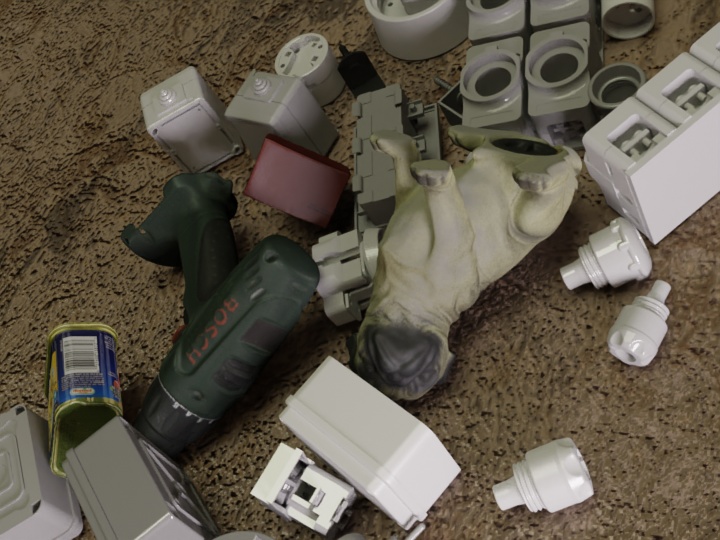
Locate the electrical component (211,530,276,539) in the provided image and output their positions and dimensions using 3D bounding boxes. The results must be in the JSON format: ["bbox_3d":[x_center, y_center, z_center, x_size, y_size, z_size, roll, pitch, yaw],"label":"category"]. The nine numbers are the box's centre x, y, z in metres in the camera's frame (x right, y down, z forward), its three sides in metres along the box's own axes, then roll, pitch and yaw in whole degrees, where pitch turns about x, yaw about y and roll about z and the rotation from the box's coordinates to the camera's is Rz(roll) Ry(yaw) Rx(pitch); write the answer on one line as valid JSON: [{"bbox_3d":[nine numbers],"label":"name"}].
[{"bbox_3d":[-0.075,0.240,0.736,0.108,0.060,0.108,-14,54,19],"label":"electrical component"}]

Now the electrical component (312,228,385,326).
[{"bbox_3d":[0.000,0.000,0.862,0.057,0.058,0.078,-20,52,18],"label":"electrical component"}]

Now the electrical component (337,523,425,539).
[{"bbox_3d":[0.021,0.205,0.721,0.079,0.044,0.077,-45,50,-6],"label":"electrical component"}]

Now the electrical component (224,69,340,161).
[{"bbox_3d":[-0.074,-0.132,0.963,0.062,0.096,0.061,16,68,36],"label":"electrical component"}]

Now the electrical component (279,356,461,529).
[{"bbox_3d":[0.006,0.122,0.763,0.113,0.078,0.057,32,75,39],"label":"electrical component"}]

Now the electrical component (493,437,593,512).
[{"bbox_3d":[0.120,0.140,0.713,0.062,0.043,0.043,-25,51,13],"label":"electrical component"}]

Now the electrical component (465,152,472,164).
[{"bbox_3d":[0.113,-0.070,0.858,0.066,0.048,0.055,-26,58,10],"label":"electrical component"}]

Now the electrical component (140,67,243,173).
[{"bbox_3d":[-0.163,-0.145,1.018,0.062,0.096,0.061,-28,50,9],"label":"electrical component"}]

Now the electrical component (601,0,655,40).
[{"bbox_3d":[0.227,-0.240,0.912,0.043,0.043,0.081,-8,56,23],"label":"electrical component"}]

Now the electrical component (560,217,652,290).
[{"bbox_3d":[0.177,-0.006,0.782,0.062,0.048,0.048,-27,50,18],"label":"electrical component"}]

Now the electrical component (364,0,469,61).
[{"bbox_3d":[0.056,-0.256,1.001,0.108,0.060,0.108,-14,54,19],"label":"electrical component"}]

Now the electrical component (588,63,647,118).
[{"bbox_3d":[0.205,-0.122,0.830,0.044,0.065,0.044,-14,54,20],"label":"electrical component"}]

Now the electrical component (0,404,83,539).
[{"bbox_3d":[-0.282,0.180,0.889,0.078,0.057,0.113,-31,50,6],"label":"electrical component"}]

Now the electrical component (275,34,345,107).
[{"bbox_3d":[-0.046,-0.187,1.017,0.055,0.047,0.055,-14,54,19],"label":"electrical component"}]

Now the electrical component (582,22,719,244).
[{"bbox_3d":[0.242,-0.106,0.783,0.150,0.089,0.061,-40,50,-1],"label":"electrical component"}]

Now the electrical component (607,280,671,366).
[{"bbox_3d":[0.198,0.034,0.749,0.035,0.035,0.061,19,67,36],"label":"electrical component"}]

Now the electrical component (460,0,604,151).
[{"bbox_3d":[0.147,-0.187,0.907,0.105,0.060,0.186,-8,56,23],"label":"electrical component"}]

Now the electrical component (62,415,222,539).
[{"bbox_3d":[-0.153,0.178,0.789,0.056,0.108,0.108,-38,49,-4],"label":"electrical component"}]

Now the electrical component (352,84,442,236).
[{"bbox_3d":[0.027,-0.091,0.904,0.079,0.063,0.121,-14,54,19],"label":"electrical component"}]

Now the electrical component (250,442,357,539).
[{"bbox_3d":[-0.038,0.161,0.766,0.064,0.081,0.042,28,74,14],"label":"electrical component"}]
